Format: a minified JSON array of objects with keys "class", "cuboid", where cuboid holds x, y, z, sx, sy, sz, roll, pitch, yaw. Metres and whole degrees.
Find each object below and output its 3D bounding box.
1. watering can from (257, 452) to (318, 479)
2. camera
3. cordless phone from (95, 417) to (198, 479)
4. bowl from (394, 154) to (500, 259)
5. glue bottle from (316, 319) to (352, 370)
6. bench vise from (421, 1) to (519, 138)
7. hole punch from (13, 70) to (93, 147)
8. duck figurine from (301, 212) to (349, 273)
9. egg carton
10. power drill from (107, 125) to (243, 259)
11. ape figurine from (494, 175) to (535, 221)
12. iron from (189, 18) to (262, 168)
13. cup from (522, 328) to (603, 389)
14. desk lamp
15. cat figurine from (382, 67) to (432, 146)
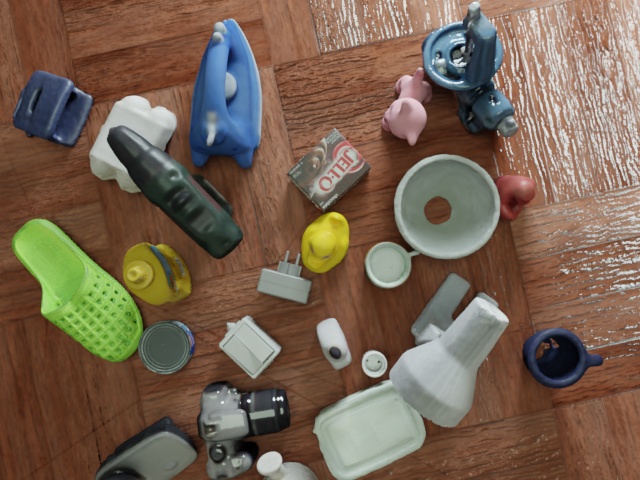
[{"class":"watering can","cuboid":[-0.054,0.406,0.851,0.101,0.194,0.173,-38,88,-1]},{"class":"camera","cuboid":[-0.116,0.295,0.902,0.137,0.101,0.143,-9,88,0]},{"class":"cordless phone","cuboid":[-0.275,0.351,0.858,0.147,0.185,0.094,-37,88,-1]},{"class":"bowl","cuboid":[0.199,-0.051,0.928,0.167,0.074,0.167,0,88,0]},{"class":"glue bottle","cuboid":[0.023,0.164,0.871,0.037,0.173,0.078,-27,87,-1]},{"class":"bench vise","cuboid":[0.248,-0.263,0.864,0.207,0.219,0.121,39,88,2]},{"class":"hole punch","cuboid":[-0.444,-0.214,0.929,0.101,0.091,0.109,21,88,1]},{"class":"duck figurine","cuboid":[0.008,0.003,0.921,0.077,0.086,0.104,26,88,1]},{"class":"egg carton","cuboid":[-0.305,-0.157,0.937,0.107,0.069,0.150,25,88,1]},{"class":"power drill","cuboid":[-0.204,-0.065,0.863,0.229,0.208,0.075,44,89,2]},{"class":"ape figurine","cuboid":[0.316,-0.074,0.920,0.078,0.092,0.076,-33,88,-1]},{"class":"iron","cuboid":[-0.156,-0.249,0.904,0.118,0.141,0.258,1,88,1]},{"class":"cup","cuboid":[0.373,0.182,0.908,0.117,0.095,0.092,2,88,0]},{"class":"desk lamp","cuboid":[0.194,0.154,0.851,0.118,0.213,0.203,34,88,2]},{"class":"cat figurine","cuboid":[0.142,-0.212,0.914,0.067,0.117,0.128,18,88,1]}]
